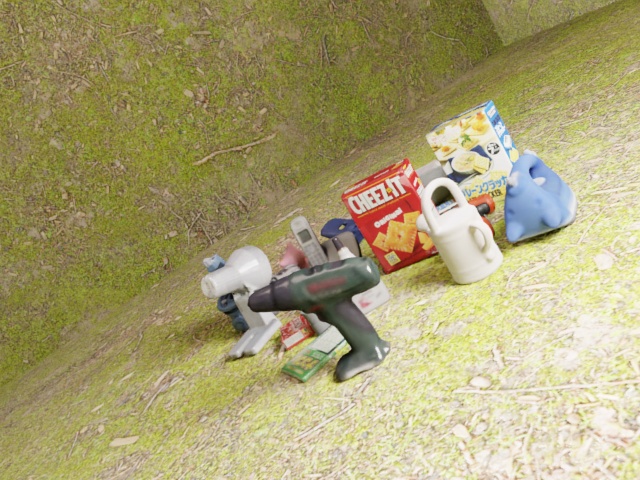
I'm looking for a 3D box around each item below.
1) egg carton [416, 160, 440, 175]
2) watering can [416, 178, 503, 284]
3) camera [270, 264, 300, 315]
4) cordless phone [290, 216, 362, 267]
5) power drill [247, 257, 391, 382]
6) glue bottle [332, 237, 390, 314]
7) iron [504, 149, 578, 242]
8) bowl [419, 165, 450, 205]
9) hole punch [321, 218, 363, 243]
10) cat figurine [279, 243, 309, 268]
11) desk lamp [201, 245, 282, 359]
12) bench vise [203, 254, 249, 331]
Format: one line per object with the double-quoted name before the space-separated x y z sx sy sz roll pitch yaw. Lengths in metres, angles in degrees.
"egg carton" 0.315 -0.178 1.713 0.150 0.069 0.107 -26 15 26
"watering can" 0.244 -0.022 1.061 0.172 0.194 0.101 -18 20 46
"camera" -0.116 0.122 1.558 0.143 0.101 0.136 -35 14 -11
"cordless phone" 0.014 0.005 1.495 0.147 0.185 0.094 -29 14 15
"power drill" 0.018 0.134 0.987 0.229 0.208 0.075 -29 14 13
"glue bottle" 0.072 0.067 1.176 0.078 0.173 0.037 -32 14 3
"iron" 0.408 -0.104 1.094 0.118 0.141 0.259 -22 17 36
"bowl" 0.307 -0.137 1.576 0.167 0.075 0.167 -30 14 9
"hole punch" 0.070 -0.024 1.672 0.101 0.091 0.109 -22 17 36
"cat figurine" -0.047 0.053 1.609 0.128 0.118 0.067 -32 14 1
"desk lamp" -0.186 0.143 1.399 0.117 0.214 0.203 -22 17 37
"bench vise" -0.240 0.122 1.576 0.121 0.220 0.207 -31 14 6
